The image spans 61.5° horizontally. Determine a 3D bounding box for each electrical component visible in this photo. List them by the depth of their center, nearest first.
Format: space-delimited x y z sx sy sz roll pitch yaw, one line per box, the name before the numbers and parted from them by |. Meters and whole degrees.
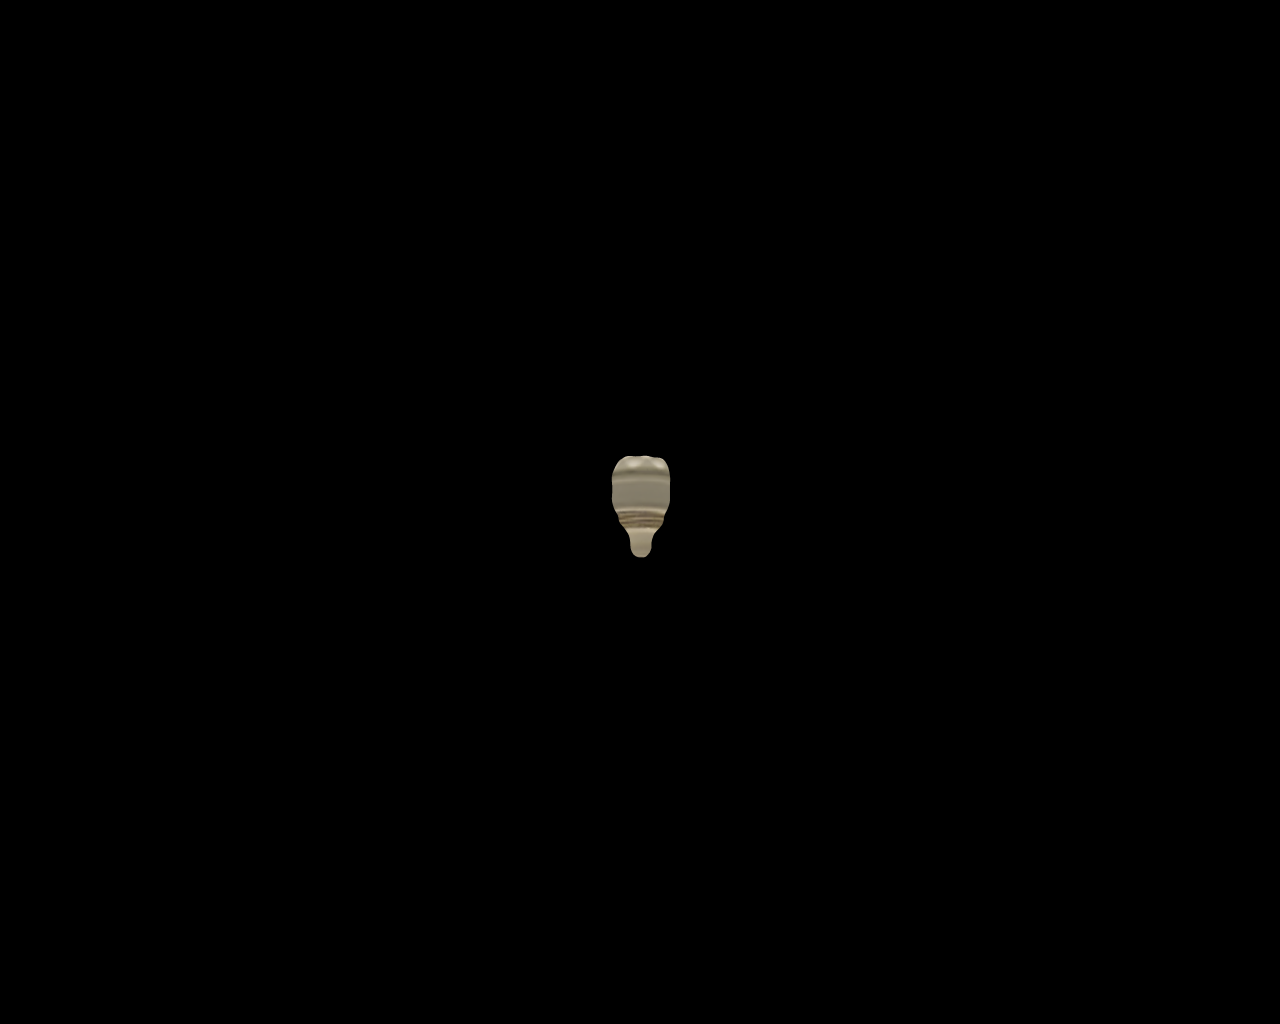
electrical component | 0.001 -0.003 0.650 0.035 0.061 0.035 0 -5 0
